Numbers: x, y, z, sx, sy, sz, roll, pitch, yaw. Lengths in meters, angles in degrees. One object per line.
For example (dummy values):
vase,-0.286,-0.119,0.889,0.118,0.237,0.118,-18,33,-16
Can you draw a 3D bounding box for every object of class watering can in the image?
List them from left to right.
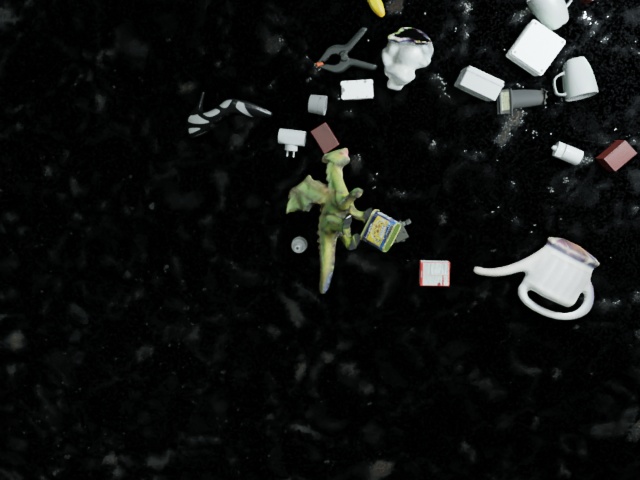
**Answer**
watering can,0.641,0.091,1.483,0.348,0.105,0.223,27,100,0

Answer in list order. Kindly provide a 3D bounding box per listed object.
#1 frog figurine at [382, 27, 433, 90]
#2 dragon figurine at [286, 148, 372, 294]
frog figurine,0.240,-0.502,1.437,0.137,0.126,0.155,-1,137,-3
dragon figurine,0.005,-0.076,1.506,0.245,0.121,0.409,28,95,29
